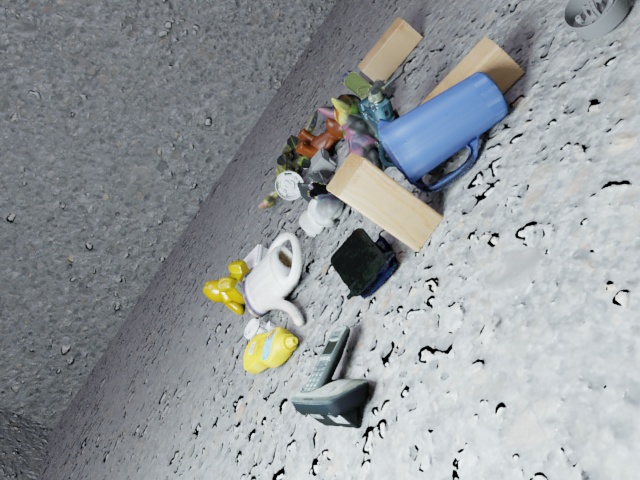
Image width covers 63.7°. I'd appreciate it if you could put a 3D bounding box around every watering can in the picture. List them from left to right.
[{"bbox_3d":[-0.121,0.131,1.384,0.221,0.103,0.356,-44,33,29],"label":"watering can"}]

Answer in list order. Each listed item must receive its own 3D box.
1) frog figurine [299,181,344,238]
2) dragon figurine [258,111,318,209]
[{"bbox_3d":[0.004,-0.073,1.444,0.140,0.123,0.156,-120,30,-57],"label":"frog figurine"},{"bbox_3d":[-0.124,-0.291,1.975,0.417,0.121,0.240,-64,15,-22],"label":"dragon figurine"}]
